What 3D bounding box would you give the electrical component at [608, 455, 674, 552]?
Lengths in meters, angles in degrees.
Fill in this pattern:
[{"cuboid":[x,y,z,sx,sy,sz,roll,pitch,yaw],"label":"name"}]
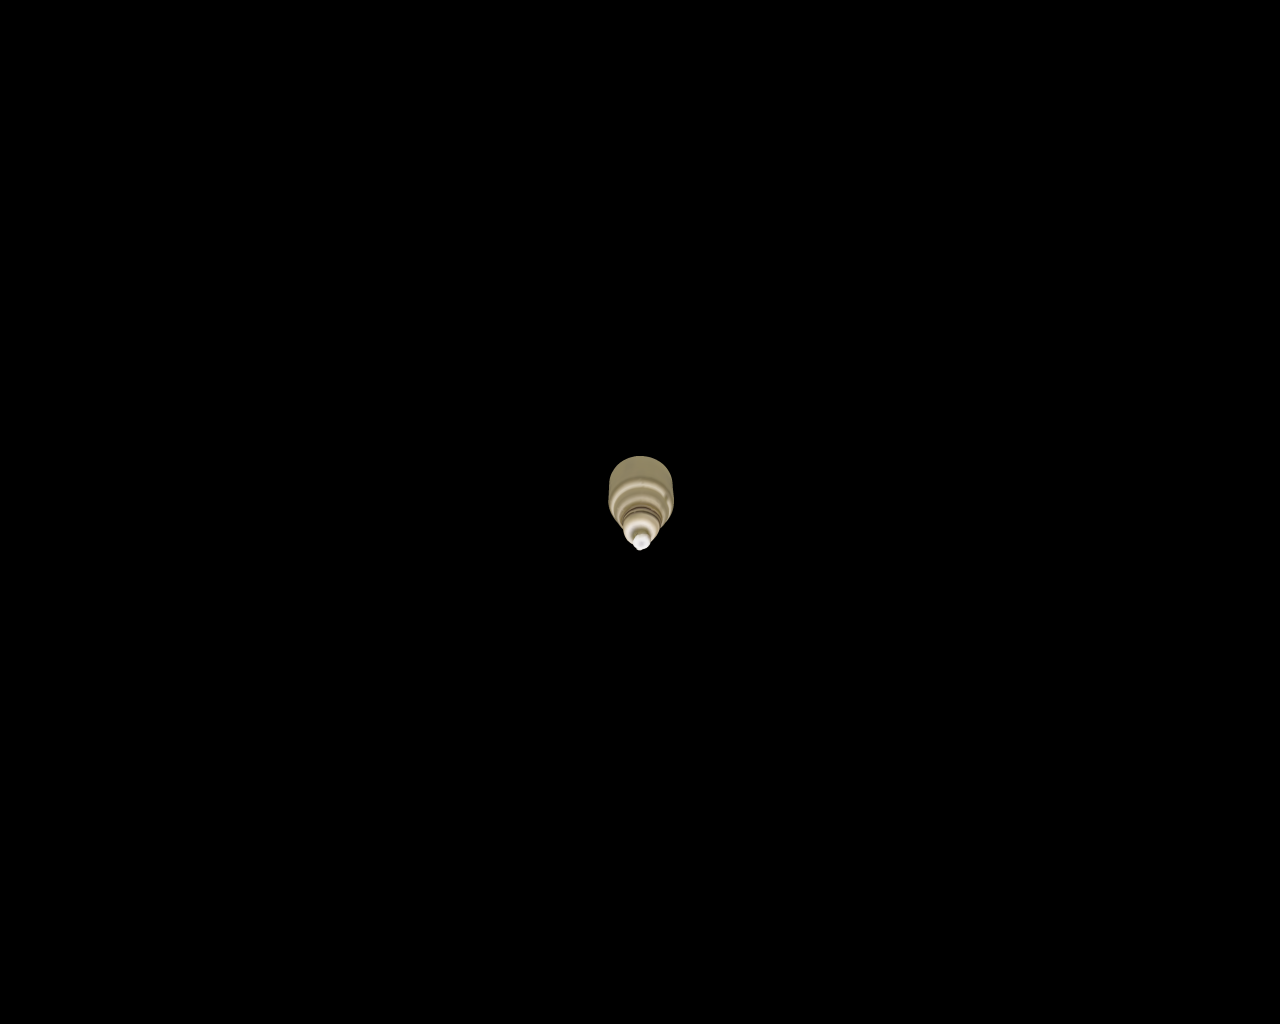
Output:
[{"cuboid":[0.001,-0.003,0.650,0.040,0.040,0.078,0,32,0],"label":"electrical component"}]
